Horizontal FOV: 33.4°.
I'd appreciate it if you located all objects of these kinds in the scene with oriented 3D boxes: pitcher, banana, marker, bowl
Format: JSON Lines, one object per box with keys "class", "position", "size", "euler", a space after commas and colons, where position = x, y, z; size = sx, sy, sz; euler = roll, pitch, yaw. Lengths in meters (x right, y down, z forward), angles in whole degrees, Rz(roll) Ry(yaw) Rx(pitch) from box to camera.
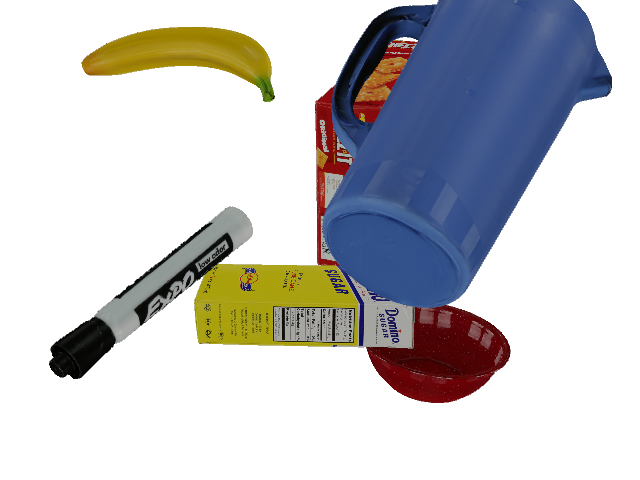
{"class": "pitcher", "position": [0.089, -0.077, 0.770], "size": [0.149, 0.242, 0.145], "euler": [-14, -54, 49]}
{"class": "banana", "position": [-0.126, -0.173, 0.999], "size": [0.198, 0.037, 0.069], "euler": [9, 45, 18]}
{"class": "marker", "position": [-0.076, 0.023, 0.488], "size": [0.020, 0.020, 0.120], "euler": [0, 32, 45]}
{"class": "bowl", "position": [0.117, 0.125, 1.134], "size": [0.162, 0.055, 0.162], "euler": [5, 24, -3]}

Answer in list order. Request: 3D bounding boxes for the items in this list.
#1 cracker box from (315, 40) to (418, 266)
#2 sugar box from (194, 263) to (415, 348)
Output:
{"class": "cracker box", "position": [0.062, -0.088, 1.039], "size": [0.072, 0.164, 0.213], "euler": [9, 28, 19]}
{"class": "sugar box", "position": [-0.011, 0.052, 0.888], "size": [0.176, 0.048, 0.093], "euler": [-2, 19, 2]}
